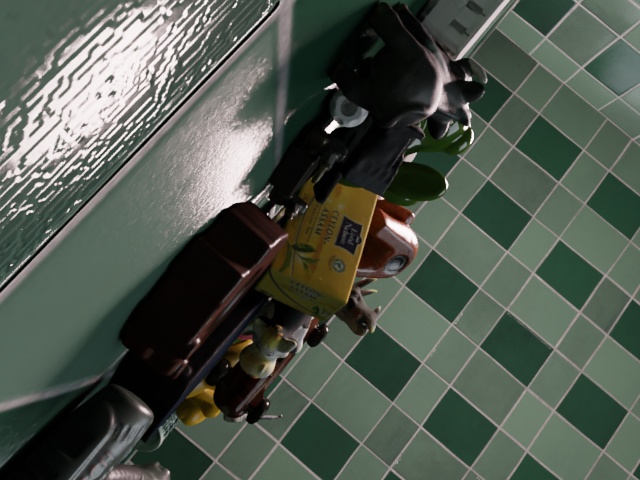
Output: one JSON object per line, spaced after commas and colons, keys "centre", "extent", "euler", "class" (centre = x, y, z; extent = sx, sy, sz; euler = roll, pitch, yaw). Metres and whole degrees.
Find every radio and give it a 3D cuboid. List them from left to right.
{"centre": [-0.145, 0.116, 0.645], "extent": [0.131, 0.073, 0.229], "euler": [-52, 179, 41], "class": "radio"}

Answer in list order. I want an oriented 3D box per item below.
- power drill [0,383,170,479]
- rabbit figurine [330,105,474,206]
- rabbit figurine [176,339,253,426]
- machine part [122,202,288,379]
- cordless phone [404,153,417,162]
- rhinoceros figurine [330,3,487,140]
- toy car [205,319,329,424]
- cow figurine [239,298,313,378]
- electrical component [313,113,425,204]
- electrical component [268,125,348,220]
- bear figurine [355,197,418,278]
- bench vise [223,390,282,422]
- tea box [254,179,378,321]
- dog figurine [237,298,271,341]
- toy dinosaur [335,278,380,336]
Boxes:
{"centre": [-0.235, 0.258, 0.503], "extent": [0.232, 0.086, 0.207], "euler": [-53, 148, -24], "class": "power drill"}
{"centre": [0.079, -0.111, 0.620], "extent": [0.170, 0.159, 0.121], "euler": [-34, -175, -10], "class": "rabbit figurine"}
{"centre": [-0.168, 0.198, 0.765], "extent": [0.173, 0.162, 0.122], "euler": [41, 45, -61], "class": "rabbit figurine"}
{"centre": [-0.099, 0.043, 0.498], "extent": [0.179, 0.056, 0.179], "euler": [-51, 180, -1], "class": "machine part"}
{"centre": [0.075, -0.138, 0.987], "extent": [0.184, 0.088, 0.146], "euler": [-20, -156, 52], "class": "cordless phone"}
{"centre": [0.088, -0.139, 0.457], "extent": [0.073, 0.112, 0.190], "euler": [-53, 169, 28], "class": "rhinoceros figurine"}
{"centre": [-0.064, 0.151, 0.726], "extent": [0.202, 0.089, 0.053], "euler": [-46, -175, -30], "class": "toy car"}
{"centre": [-0.036, 0.094, 0.674], "extent": [0.167, 0.068, 0.098], "euler": [-56, 177, -40], "class": "cow figurine"}
{"centre": [0.043, -0.080, 0.526], "extent": [0.119, 0.048, 0.075], "euler": [-57, -155, 27], "class": "electrical component"}
{"centre": [-0.013, -0.065, 0.520], "extent": [0.102, 0.045, 0.078], "euler": [-51, 177, 33], "class": "electrical component"}
{"centre": [0.065, -0.041, 0.802], "extent": [0.132, 0.196, 0.120], "euler": [15, 129, -41], "class": "bear figurine"}
{"centre": [-0.178, 0.244, 1.058], "extent": [0.129, 0.223, 0.241], "euler": [0, 166, -34], "class": "bench vise"}
{"centre": [-0.001, -0.002, 0.643], "extent": [0.068, 0.098, 0.170], "euler": [-50, -162, 53], "class": "tea box"}
{"centre": [-0.131, 0.135, 0.881], "extent": [0.219, 0.108, 0.191], "euler": [-48, -177, 18], "class": "dog figurine"}
{"centre": [-0.046, 0.098, 1.101], "extent": [0.192, 0.131, 0.405], "euler": [-38, -157, -23], "class": "toy dinosaur"}
